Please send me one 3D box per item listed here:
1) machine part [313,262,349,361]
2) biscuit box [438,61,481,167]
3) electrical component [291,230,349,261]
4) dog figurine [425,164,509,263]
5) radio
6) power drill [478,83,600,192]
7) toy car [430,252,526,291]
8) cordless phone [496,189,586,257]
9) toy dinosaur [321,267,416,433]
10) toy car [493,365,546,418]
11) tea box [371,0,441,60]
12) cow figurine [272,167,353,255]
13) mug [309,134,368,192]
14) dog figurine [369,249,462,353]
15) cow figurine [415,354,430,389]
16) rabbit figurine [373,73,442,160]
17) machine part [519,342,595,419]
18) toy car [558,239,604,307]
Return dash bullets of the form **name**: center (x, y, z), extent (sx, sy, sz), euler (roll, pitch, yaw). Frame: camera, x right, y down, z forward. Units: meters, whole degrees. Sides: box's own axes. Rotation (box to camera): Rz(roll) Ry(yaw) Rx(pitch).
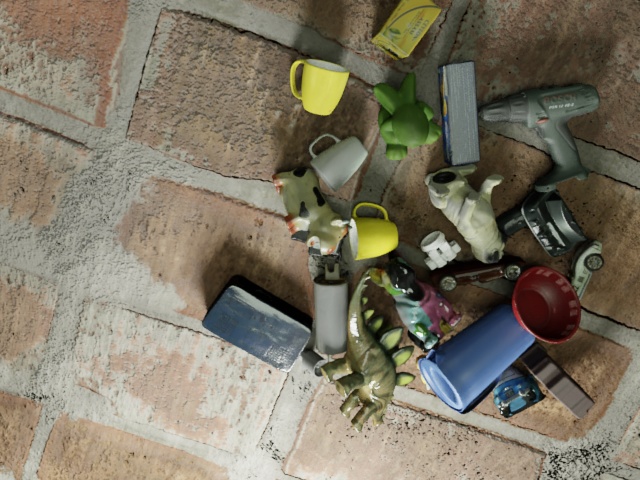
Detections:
- **machine part**: center (0.026, 0.165, 1.202), extent (0.079, 0.079, 0.243), euler (-1, 108, 1)
- **biscuit box**: center (0.280, -0.252, 1.082), extent (0.063, 0.059, 0.202), euler (-7, 106, 2)
- **electrical component**: center (-0.002, -0.004, 1.167), extent (0.119, 0.048, 0.074), euler (11, 106, -2)
- **dog figurine**: center (0.303, -0.047, 1.128), extent (0.121, 0.173, 0.190), euler (-30, 128, -18)
- **radio**: center (-0.136, 0.187, 1.215), extent (0.229, 0.073, 0.131), euler (31, 104, -10)
- **power drill**: center (0.451, -0.206, 1.090), extent (0.232, 0.086, 0.207), euler (-18, 98, 3)
- **toy car**: center (0.340, 0.070, 1.163), extent (0.202, 0.089, 0.053), euler (-10, 104, 3)
- **cordless phone**: center (0.452, -0.014, 1.151), extent (0.184, 0.089, 0.146), euler (-33, 105, 21)
- **toy dinosaur**: center (0.105, 0.266, 1.179), extent (0.198, 0.105, 0.470), euler (-32, 131, -18)
- **toy car**: center (0.438, 0.341, 1.231), extent (0.109, 0.161, 0.103), euler (-37, 58, 17)
- **tea box**: center (0.153, -0.391, 0.985), extent (0.068, 0.170, 0.098), euler (36, 105, -8)
- **cow figurine**: center (-0.013, -0.060, 1.103), extent (0.127, 0.085, 0.195), euler (-21, 72, 2)
- **mug**: center (0.036, -0.172, 1.105), extent (0.107, 0.081, 0.109), euler (-39, 97, -1)
- **dog figurine**: center (0.200, 0.128, 1.178), extent (0.108, 0.191, 0.219), euler (-38, 73, -6)
- **cow figurine**: center (0.294, 0.322, 1.253), extent (0.167, 0.068, 0.098), euler (15, 112, -3)
- **rabbit figurine**: center (0.173, -0.235, 1.031), extent (0.121, 0.170, 0.159), euler (-17, 107, 5)
- **machine part**: center (0.525, 0.308, 1.191), extent (0.179, 0.179, 0.056), euler (43, 101, -11)
- **toy car**: center (0.560, 0.091, 1.170), extent (0.056, 0.073, 0.201), euler (21, 107, 15)
